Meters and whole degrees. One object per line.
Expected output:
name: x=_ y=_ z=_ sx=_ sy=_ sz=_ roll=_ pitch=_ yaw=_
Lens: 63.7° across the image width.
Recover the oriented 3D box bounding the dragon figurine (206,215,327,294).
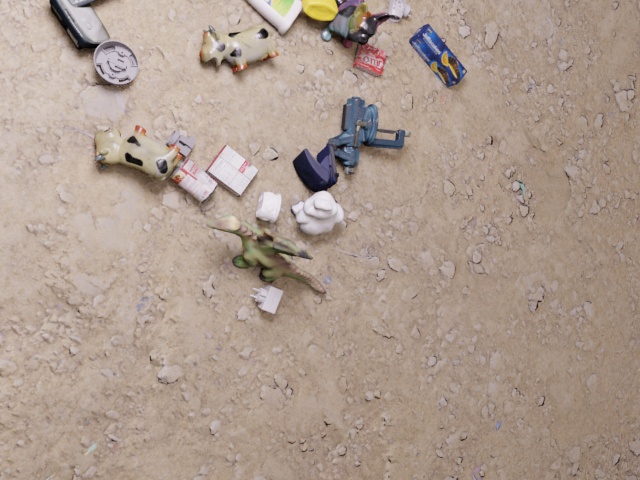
dragon figurine: x=-0.103 y=0.043 z=1.302 sx=0.407 sy=0.242 sz=0.123 roll=28 pitch=76 yaw=-20

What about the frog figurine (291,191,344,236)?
frog figurine: x=0.004 y=-0.070 z=1.387 sx=0.137 sy=0.159 sz=0.122 roll=4 pitch=92 yaw=-24
